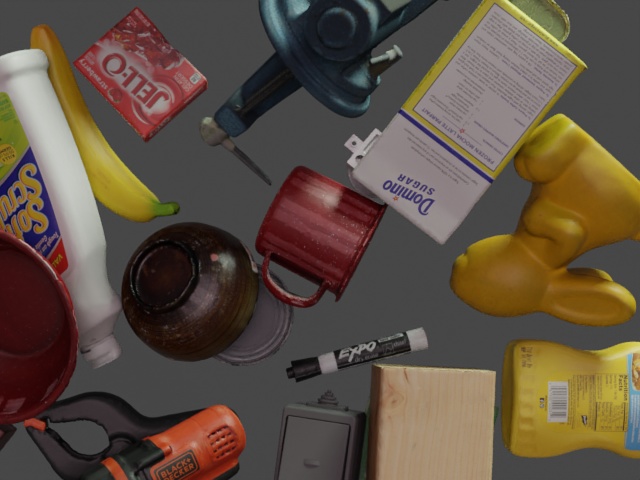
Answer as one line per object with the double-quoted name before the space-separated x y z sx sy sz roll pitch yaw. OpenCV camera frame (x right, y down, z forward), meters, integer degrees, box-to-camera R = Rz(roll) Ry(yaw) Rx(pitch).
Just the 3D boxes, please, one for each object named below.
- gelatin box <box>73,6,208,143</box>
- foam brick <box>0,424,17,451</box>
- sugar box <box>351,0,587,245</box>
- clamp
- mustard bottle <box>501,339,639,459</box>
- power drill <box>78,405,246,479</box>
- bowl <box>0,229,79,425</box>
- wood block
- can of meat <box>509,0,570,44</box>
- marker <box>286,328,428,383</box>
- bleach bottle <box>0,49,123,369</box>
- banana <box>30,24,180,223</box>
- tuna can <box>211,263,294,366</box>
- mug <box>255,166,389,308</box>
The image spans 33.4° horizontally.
"gelatin box" -0.150 -0.139 0.898 0.073 0.030 0.089 -43 88 -4
"foam brick" -0.291 0.168 0.857 0.053 0.051 0.078 38 84 1
"sugar box" 0.113 -0.093 0.824 0.093 0.048 0.176 38 104 -1
"clamp" -0.159 0.182 0.870 0.171 0.039 0.120 12 80 -5
"mustard bottle" 0.250 0.133 0.887 0.191 0.058 0.096 2 88 -3
"power drill" -0.114 0.244 0.821 0.184 0.057 0.187 -27 103 -25
"bowl" -0.249 0.058 0.820 0.162 0.055 0.162 4 106 13
"wood block" 0.083 0.204 0.841 0.091 0.090 0.206 3 85 -2
"can of meat" 0.149 -0.152 0.889 0.057 0.084 0.102 44 84 0
"marker" 0.031 0.097 0.897 0.121 0.020 0.020 -14 87 -4
"bleach bottle" -0.217 -0.018 0.854 0.103 0.068 0.251 -22 97 20
"banana" -0.186 -0.084 0.879 0.070 0.037 0.198 -42 82 30
"tuna can" -0.065 0.061 0.886 0.086 0.034 0.086 0 86 -3
"mug" -0.006 0.001 0.864 0.081 0.093 0.117 27 66 4
